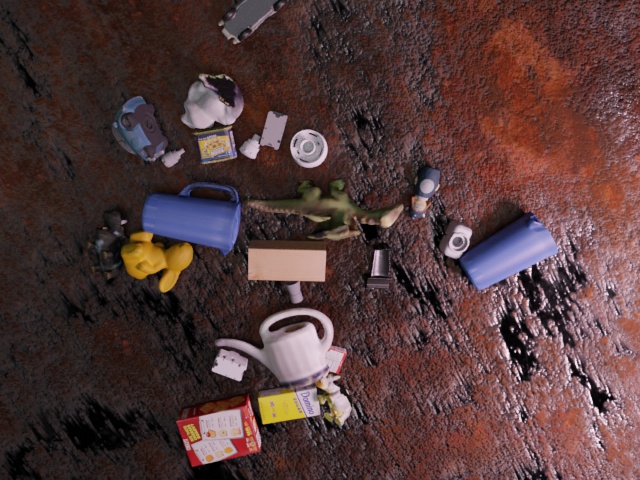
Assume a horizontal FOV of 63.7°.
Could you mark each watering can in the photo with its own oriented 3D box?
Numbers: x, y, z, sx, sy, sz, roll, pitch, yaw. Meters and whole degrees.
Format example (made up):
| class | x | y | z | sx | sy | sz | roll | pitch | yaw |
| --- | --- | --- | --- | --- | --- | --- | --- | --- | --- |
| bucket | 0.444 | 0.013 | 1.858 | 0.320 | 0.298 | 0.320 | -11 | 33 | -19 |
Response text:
| class | x | y | z | sx | sy | sz | roll | pitch | yaw |
| --- | --- | --- | --- | --- | --- | --- | --- | --- | --- |
| watering can | -0.115 | 0.322 | 1.472 | 0.346 | 0.104 | 0.224 | -19 | 92 | 12 |

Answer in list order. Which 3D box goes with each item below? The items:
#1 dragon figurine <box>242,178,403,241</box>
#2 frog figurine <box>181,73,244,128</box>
| class | x | y | z | sx | sy | sz | roll | pitch | yaw |
| --- | --- | --- | --- | --- | --- | --- | --- | --- | --- |
| dragon figurine | 0.004 | -0.066 | 1.312 | 0.410 | 0.247 | 0.120 | -5 | 112 | -4 |
| frog figurine | -0.275 | -0.340 | 1.309 | 0.136 | 0.126 | 0.156 | 32 | 137 | -15 |
